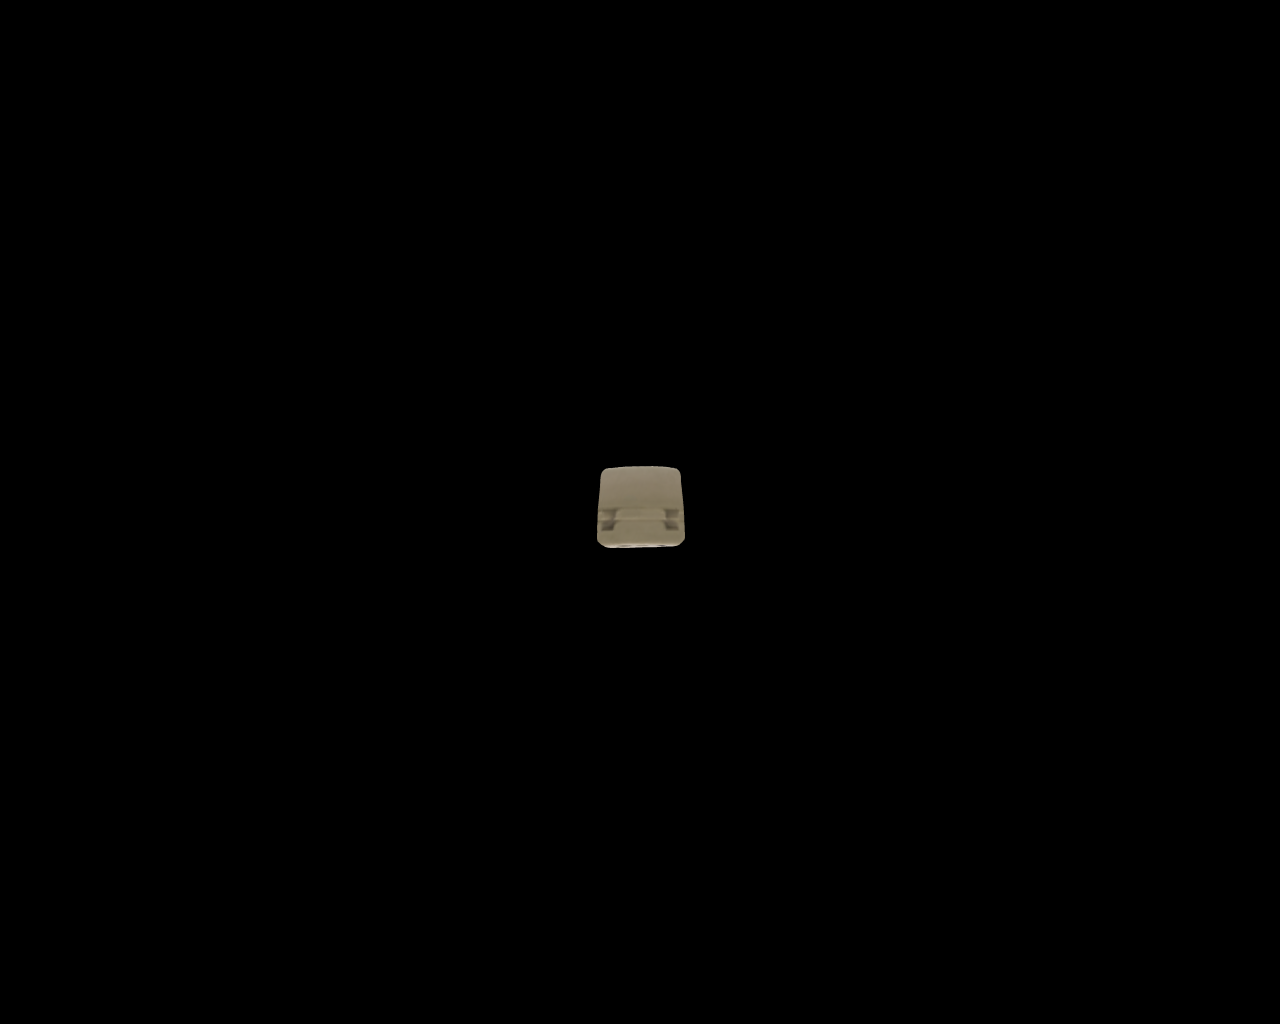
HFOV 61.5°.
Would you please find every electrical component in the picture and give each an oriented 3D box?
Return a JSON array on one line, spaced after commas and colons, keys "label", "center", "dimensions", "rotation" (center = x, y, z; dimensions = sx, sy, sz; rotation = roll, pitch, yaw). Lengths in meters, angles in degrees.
[{"label": "electrical component", "center": [0.001, -0.003, 0.650], "dimensions": [0.055, 0.047, 0.055], "rotation": [0, -3, 0]}]
